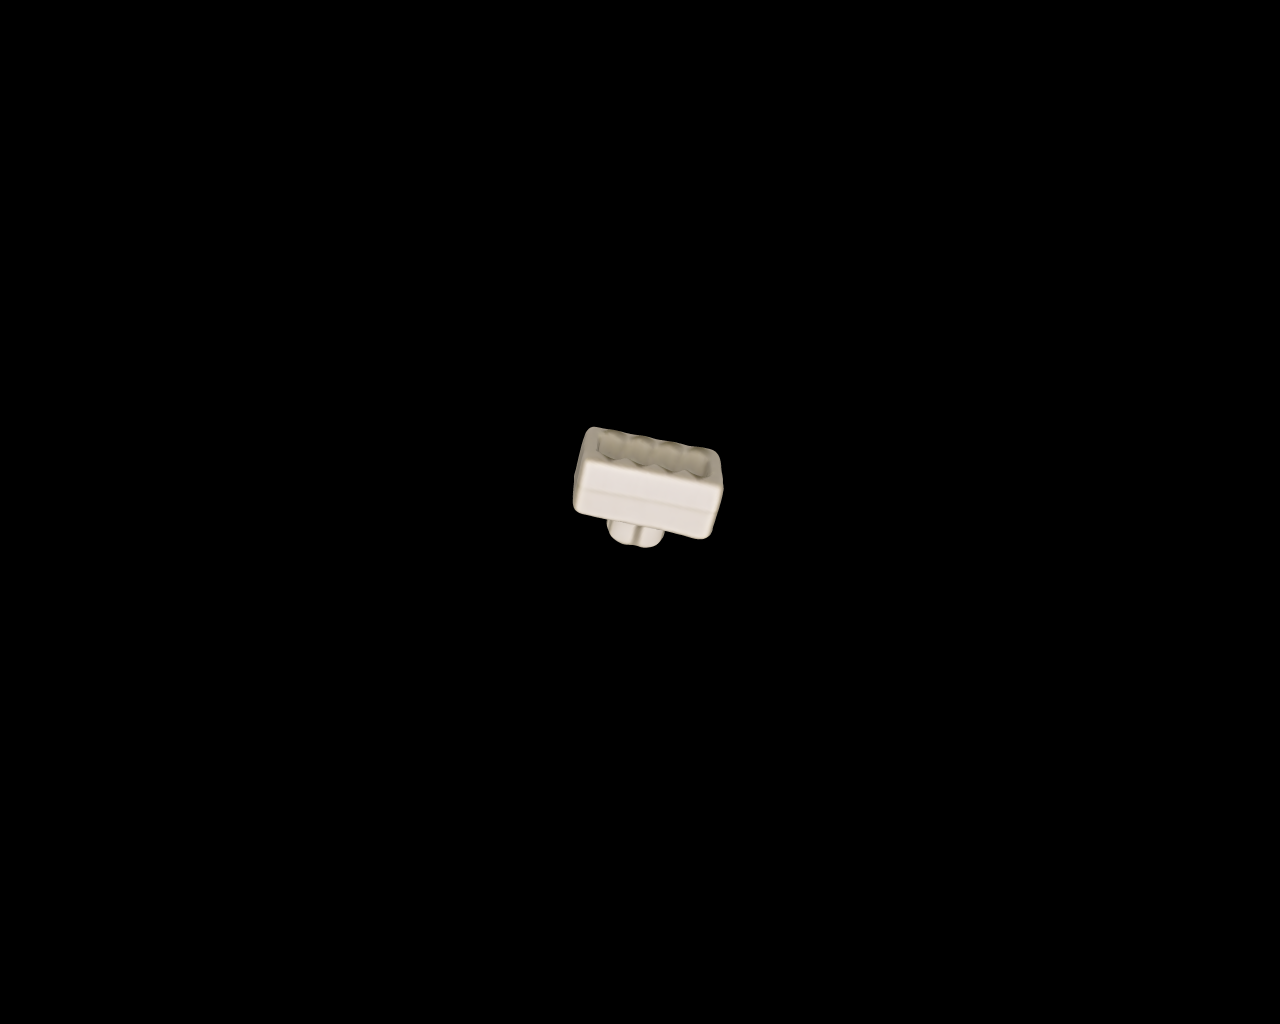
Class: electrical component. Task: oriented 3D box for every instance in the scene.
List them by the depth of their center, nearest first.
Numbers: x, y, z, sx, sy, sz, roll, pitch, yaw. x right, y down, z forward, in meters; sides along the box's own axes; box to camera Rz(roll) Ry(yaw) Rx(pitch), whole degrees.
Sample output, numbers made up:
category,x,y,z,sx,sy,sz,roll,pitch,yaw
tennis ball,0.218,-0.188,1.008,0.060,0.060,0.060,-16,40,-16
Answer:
category,x,y,z,sx,sy,sz,roll,pitch,yaw
electrical component,0.001,-0.003,0.650,0.083,0.075,0.047,11,30,-7
